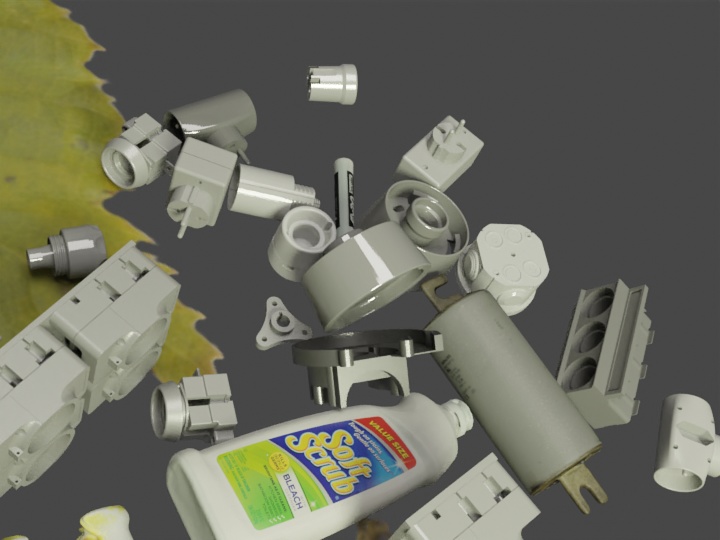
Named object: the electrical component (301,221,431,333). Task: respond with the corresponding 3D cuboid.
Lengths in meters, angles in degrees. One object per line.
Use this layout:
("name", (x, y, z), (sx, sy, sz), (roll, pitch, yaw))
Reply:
("electrical component", (0.000, 0.000, 0.923), (0.108, 0.108, 0.060), (-26, 77, -30))

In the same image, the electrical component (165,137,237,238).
("electrical component", (-0.145, -0.063, 0.943), (0.047, 0.065, 0.076), (20, 55, -6))

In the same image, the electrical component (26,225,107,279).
("electrical component", (-0.244, -0.013, 0.892), (0.062, 0.043, 0.043), (-10, 63, -23))

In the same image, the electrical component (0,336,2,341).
("electrical component", (-0.316, 0.058, 0.821), (0.079, 0.044, 0.077), (-23, 69, -29))

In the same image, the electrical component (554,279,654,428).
("electrical component", (0.224, 0.078, 0.978), (0.063, 0.079, 0.121), (44, 50, -25))

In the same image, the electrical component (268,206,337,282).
("electrical component", (-0.051, -0.024, 0.963), (0.055, 0.047, 0.055), (9, 57, -14))

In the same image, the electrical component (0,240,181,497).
("electrical component", (-0.219, 0.077, 0.805), (0.060, 0.105, 0.186), (39, 55, 7))

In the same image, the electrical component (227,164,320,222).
("electrical component", (-0.076, -0.067, 0.981), (0.081, 0.043, 0.043), (12, 56, -18))

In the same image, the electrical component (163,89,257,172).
("electrical component", (-0.131, -0.124, 1.001), (0.077, 0.043, 0.079), (-24, 70, -30))

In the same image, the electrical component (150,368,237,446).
("electrical component", (-0.133, 0.111, 0.851), (0.055, 0.048, 0.066), (0, 59, -28))

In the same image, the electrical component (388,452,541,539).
("electrical component", (0.061, 0.209, 0.790), (0.089, 0.150, 0.061), (-31, 72, -32))

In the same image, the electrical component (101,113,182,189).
("electrical component", (-0.198, -0.103, 0.964), (0.066, 0.048, 0.055), (39, 47, 7))

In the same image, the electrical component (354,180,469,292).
("electrical component", (0.050, -0.033, 1.008), (0.099, 0.064, 0.099), (19, 46, -20))

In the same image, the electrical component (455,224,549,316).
("electrical component", (0.134, -0.002, 1.010), (0.080, 0.051, 0.080), (9, 57, -14))

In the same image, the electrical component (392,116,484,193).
("electrical component", (0.083, -0.118, 1.050), (0.047, 0.075, 0.083), (40, 55, 8))

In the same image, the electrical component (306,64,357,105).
("electrical component", (-0.029, -0.186, 1.079), (0.046, 0.040, 0.040), (-1, 59, -12))

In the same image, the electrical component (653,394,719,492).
("electrical component", (0.307, 0.162, 0.970), (0.079, 0.043, 0.077), (22, 54, -5))
